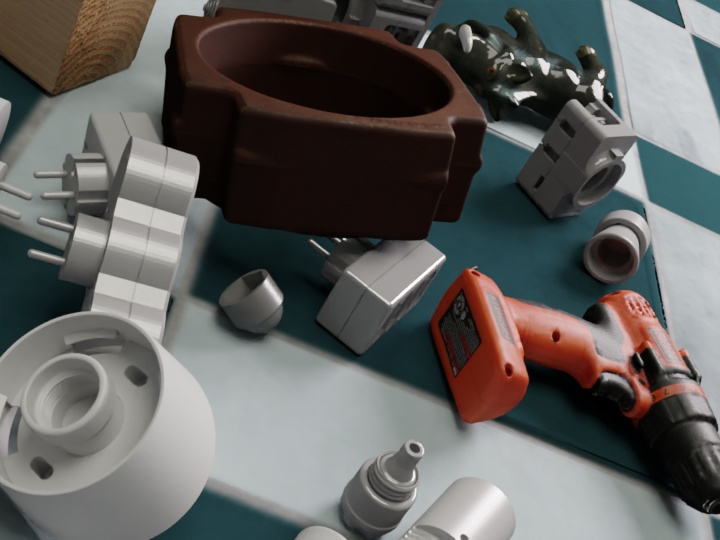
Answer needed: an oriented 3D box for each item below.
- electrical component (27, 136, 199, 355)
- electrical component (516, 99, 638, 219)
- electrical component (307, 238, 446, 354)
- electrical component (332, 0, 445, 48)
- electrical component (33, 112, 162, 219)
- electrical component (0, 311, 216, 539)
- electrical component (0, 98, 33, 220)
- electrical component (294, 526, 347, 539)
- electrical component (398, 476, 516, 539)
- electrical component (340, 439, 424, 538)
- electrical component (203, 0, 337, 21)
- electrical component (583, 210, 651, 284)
[{"bbox_3d":[-0.137,-0.008,0.570,0.074,0.052,0.138,17,68,-19],"label":"electrical component"},{"bbox_3d":[0.183,-0.090,0.899,0.050,0.089,0.055,-9,51,-41],"label":"electrical component"},{"bbox_3d":[0.000,0.000,0.699,0.076,0.047,0.083,38,36,10],"label":"electrical component"},{"bbox_3d":[0.005,-0.210,0.865,0.062,0.150,0.089,3,44,-34],"label":"electrical component"},{"bbox_3d":[-0.157,-0.052,0.650,0.076,0.047,0.083,-4,48,-30],"label":"electrical component"},{"bbox_3d":[-0.122,0.071,0.493,0.099,0.064,0.099,-6,56,10],"label":"electrical component"},{"bbox_3d":[-0.220,-0.049,0.596,0.074,0.052,0.138,22,37,-11],"label":"electrical component"},{"bbox_3d":[-0.029,0.152,0.500,0.045,0.045,0.055,43,38,16],"label":"electrical component"},{"bbox_3d":[0.044,0.146,0.559,0.043,0.043,0.081,41,37,13],"label":"electrical component"},{"bbox_3d":[0.015,0.112,0.564,0.035,0.061,0.035,19,37,-16],"label":"electrical component"},{"bbox_3d":[-0.073,-0.187,0.828,0.100,0.099,0.048,16,26,-20],"label":"electrical component"},{"bbox_3d":[0.209,-0.020,0.873,0.045,0.045,0.055,36,36,7],"label":"electrical component"}]
